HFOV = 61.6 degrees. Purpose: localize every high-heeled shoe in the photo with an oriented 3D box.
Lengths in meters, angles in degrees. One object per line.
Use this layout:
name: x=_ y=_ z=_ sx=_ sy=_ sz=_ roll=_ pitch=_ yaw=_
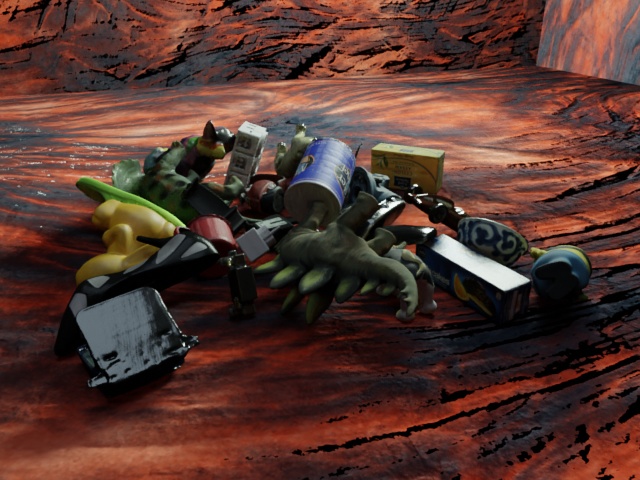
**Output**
high-heeled shoe: x=-0.257 y=0.081 z=0.783 sx=0.145 sy=0.086 sz=0.249 roll=16 pitch=56 yaw=14

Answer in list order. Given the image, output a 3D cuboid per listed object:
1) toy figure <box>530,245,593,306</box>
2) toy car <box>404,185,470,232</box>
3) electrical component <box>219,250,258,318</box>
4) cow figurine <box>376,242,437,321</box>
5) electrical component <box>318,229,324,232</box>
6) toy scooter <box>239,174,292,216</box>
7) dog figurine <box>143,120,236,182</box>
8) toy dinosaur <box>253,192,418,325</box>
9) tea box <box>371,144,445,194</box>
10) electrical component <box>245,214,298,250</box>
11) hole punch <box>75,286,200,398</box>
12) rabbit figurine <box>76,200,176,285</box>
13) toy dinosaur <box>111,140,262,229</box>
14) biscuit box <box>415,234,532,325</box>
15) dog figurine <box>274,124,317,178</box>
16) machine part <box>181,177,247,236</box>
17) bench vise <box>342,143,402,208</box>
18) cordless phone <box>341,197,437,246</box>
toy figure: x=0.366 y=0.051 z=0.809 sx=0.089 sy=0.082 sz=0.180 roll=-2 pitch=0 yaw=22
toy car: x=0.235 y=-0.049 z=1.001 sx=0.202 sy=0.053 sz=0.089 roll=25 pitch=19 yaw=-42
electrical component: x=-0.127 y=0.067 z=0.822 sx=0.045 sy=0.102 sz=0.078 roll=-10 pitch=1 yaw=-26
cow figurine: x=0.123 y=0.046 z=0.851 sx=0.068 sy=0.098 sz=0.167 roll=-14 pitch=28 yaw=-12
electrical component: x=-0.002 y=-0.003 z=1.044 sx=0.063 sy=0.021 sz=0.094 roll=12 pitch=29 yaw=26
toy scooter: x=-0.124 y=-0.109 z=1.212 sx=0.135 sy=0.075 sz=0.184 roll=11 pitch=25 yaw=23
dog figurine: x=-0.300 y=-0.200 z=1.261 sx=0.191 sy=0.108 sz=0.219 roll=-24 pitch=3 yaw=-35
toy dinosaur: x=0.020 y=0.031 z=0.792 sx=0.198 sy=0.105 sz=0.472 roll=-46 pitch=20 yaw=-20
tea box: x=0.213 y=-0.176 z=1.318 sx=0.170 sy=0.098 sz=0.068 roll=9 pitch=26 yaw=23
electrical component: x=-0.079 y=-0.017 z=1.044 sx=0.119 sy=0.047 sz=0.075 roll=-16 pitch=30 yaw=-30
hole punch: x=-0.245 y=0.140 z=0.695 sx=0.142 sy=0.092 sz=0.116 roll=-18 pitch=60 yaw=-38
rabbit figurine: x=-0.327 y=0.033 z=0.908 sx=0.163 sy=0.121 sz=0.173 roll=17 pitch=43 yaw=14
toy dinosaur: x=-0.292 y=-0.083 z=1.125 sx=0.405 sy=0.131 sz=0.192 roll=28 pitch=57 yaw=31
biscuit box: x=0.237 y=0.057 z=0.864 sx=0.059 sy=0.062 sz=0.203 roll=-15 pitch=28 yaw=-26
dog figurine: x=-0.046 y=-0.178 z=1.279 sx=0.121 sy=0.172 sz=0.191 roll=23 pitch=20 yaw=-15
machine part: x=-0.210 y=-0.056 z=1.040 sx=0.084 sy=0.139 sz=0.039 roll=-44 pitch=0 yaw=-11
bench vise: x=0.055 y=-0.110 z=1.145 sx=0.240 sy=0.128 sz=0.224 roll=1 pitch=33 yaw=-27
cordless phone: x=0.139 y=-0.029 z=0.974 sx=0.184 sy=0.088 sz=0.146 roll=2 pitch=22 yaw=39
